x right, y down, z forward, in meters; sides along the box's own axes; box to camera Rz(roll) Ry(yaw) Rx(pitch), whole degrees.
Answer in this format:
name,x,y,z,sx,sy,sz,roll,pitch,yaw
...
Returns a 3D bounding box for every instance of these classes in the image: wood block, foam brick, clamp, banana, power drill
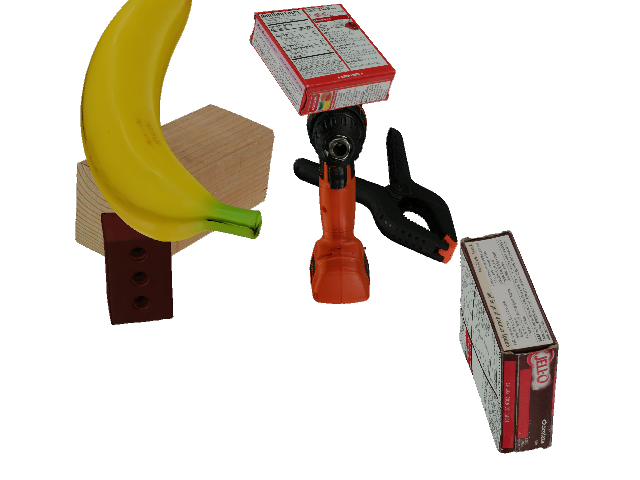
name,x,y,z,sx,sy,sz,roll,pitch,yaw
wood block,-0.145,-0.058,1.091,0.090,0.091,0.205,25,34,23
foam brick,-0.150,0.021,0.872,0.053,0.078,0.051,-5,27,-13
clamp,0.077,-0.050,1.254,0.164,0.036,0.210,-16,52,-29
banana,-0.081,-0.064,0.514,0.069,0.198,0.037,-6,-41,-15
power drill,0.017,-0.042,0.962,0.057,0.188,0.184,0,21,1

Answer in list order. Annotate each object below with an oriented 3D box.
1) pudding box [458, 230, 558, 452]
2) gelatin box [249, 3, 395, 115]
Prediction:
name,x,y,z,sx,sy,sz,roll,pitch,yaw
pudding box,0.117,0.063,0.677,0.039,0.090,0.113,-8,38,-4
gelatin box,0.000,-0.132,0.768,0.073,0.089,0.030,-14,-39,-26
